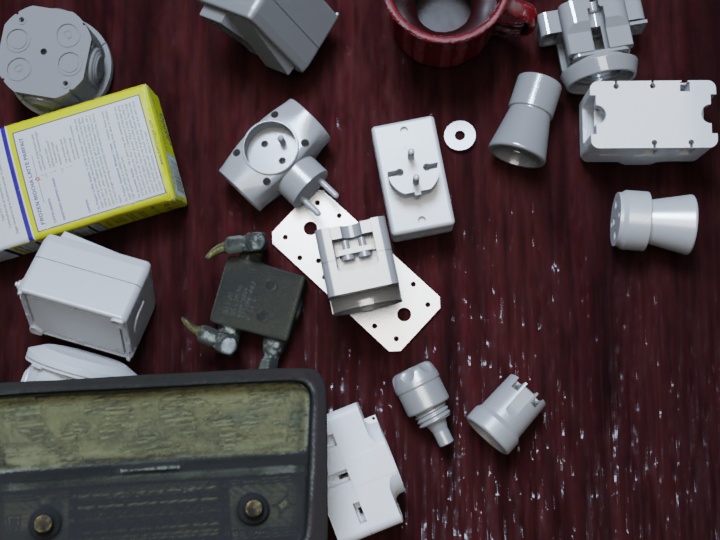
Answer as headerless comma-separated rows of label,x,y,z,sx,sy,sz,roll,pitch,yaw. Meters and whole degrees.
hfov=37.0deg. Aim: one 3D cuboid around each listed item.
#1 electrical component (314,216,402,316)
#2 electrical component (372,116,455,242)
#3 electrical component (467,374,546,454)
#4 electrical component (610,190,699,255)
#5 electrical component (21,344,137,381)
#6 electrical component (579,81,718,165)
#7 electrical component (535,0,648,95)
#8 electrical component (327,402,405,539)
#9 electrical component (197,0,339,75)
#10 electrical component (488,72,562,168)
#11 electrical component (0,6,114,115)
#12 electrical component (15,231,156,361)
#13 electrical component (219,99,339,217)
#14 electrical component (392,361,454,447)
electrical component,0.000,0.000,0.768,0.050,0.089,0.055,-12,83,1
electrical component,0.039,-0.069,0.787,0.047,0.075,0.083,-11,83,1
electrical component,0.107,0.104,0.783,0.040,0.040,0.046,42,80,6
electrical component,0.216,-0.035,0.792,0.055,0.045,0.045,5,84,3
electrical component,-0.205,0.086,0.775,0.080,0.080,0.051,16,88,4
electrical component,0.211,-0.108,0.795,0.089,0.055,0.050,0,84,2
electrical component,0.175,-0.167,0.803,0.078,0.058,0.057,-9,80,1
electrical component,-0.003,0.144,0.776,0.056,0.050,0.089,-22,83,-1
electrical component,-0.067,-0.189,0.799,0.062,0.096,0.061,28,84,34
electrical component,0.127,-0.115,0.807,0.044,0.044,0.065,18,79,4
electrical component,-0.233,-0.158,0.818,0.080,0.051,0.080,0,84,2
electrical component,-0.203,0.015,0.786,0.096,0.061,0.061,16,58,3
electrical component,-0.051,-0.074,0.805,0.079,0.044,0.077,44,86,10
electrical component,0.050,0.100,0.788,0.035,0.035,0.061,-26,86,-1
